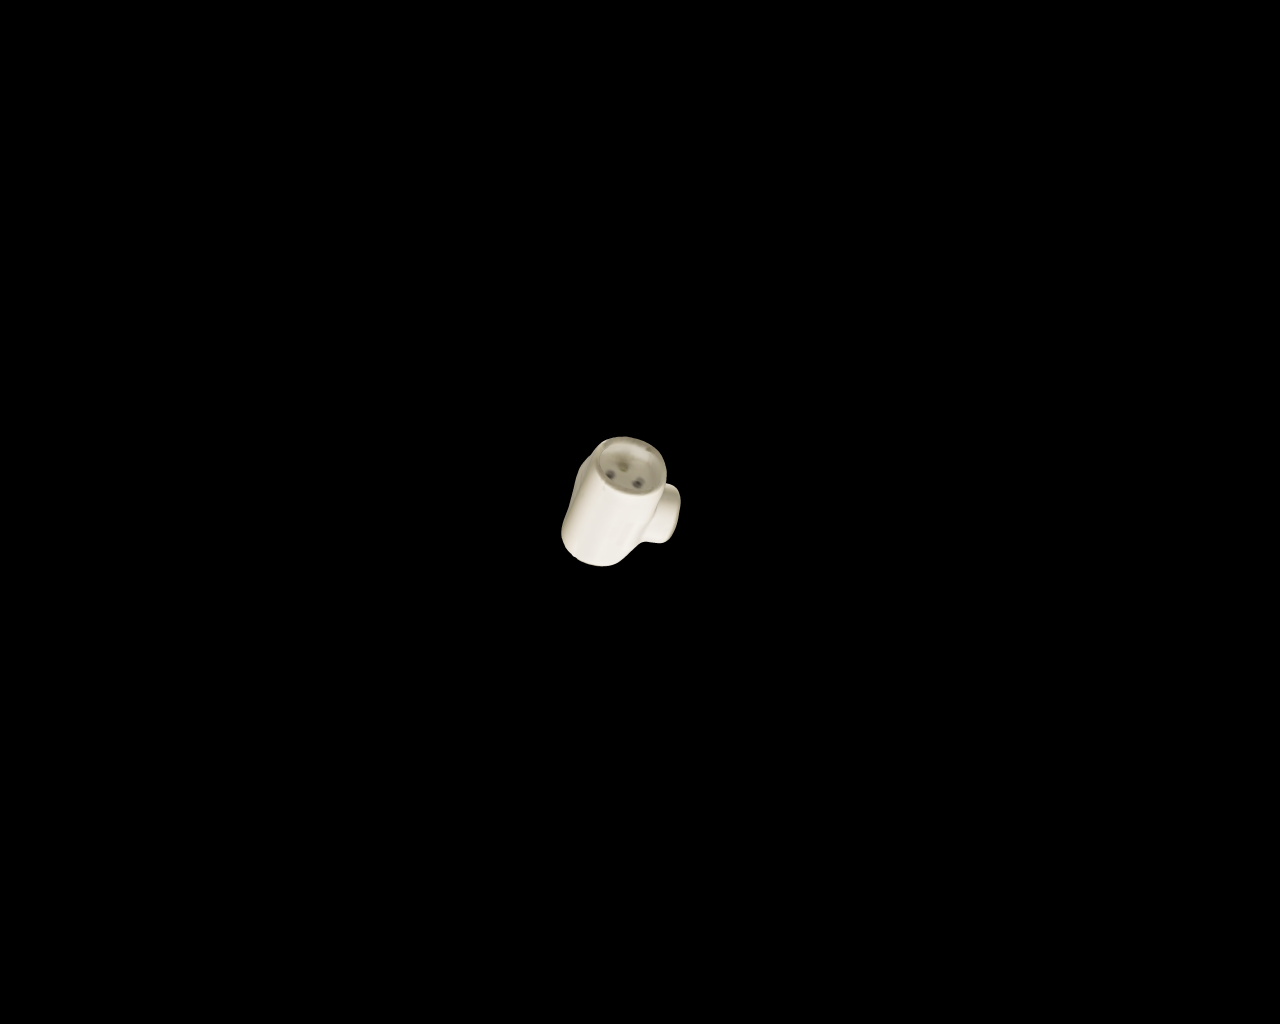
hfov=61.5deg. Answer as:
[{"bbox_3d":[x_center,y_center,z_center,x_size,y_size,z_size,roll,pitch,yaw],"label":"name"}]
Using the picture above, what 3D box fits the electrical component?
[{"bbox_3d":[0.001,-0.003,0.650,0.079,0.043,0.077,11,-39,-14],"label":"electrical component"}]
